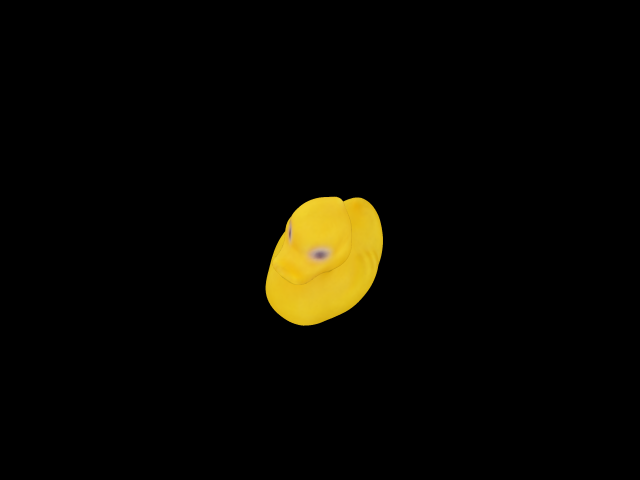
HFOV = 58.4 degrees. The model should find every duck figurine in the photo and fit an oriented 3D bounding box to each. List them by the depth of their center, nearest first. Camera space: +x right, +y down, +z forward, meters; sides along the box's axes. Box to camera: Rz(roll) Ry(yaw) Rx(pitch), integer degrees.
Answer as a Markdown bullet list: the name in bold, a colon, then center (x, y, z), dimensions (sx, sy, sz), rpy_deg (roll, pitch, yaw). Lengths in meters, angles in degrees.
- **duck figurine**: center (0.004, 0.001, 0.400), dimensions (0.077, 0.086, 0.105), rpy_deg (36, 66, 19)
